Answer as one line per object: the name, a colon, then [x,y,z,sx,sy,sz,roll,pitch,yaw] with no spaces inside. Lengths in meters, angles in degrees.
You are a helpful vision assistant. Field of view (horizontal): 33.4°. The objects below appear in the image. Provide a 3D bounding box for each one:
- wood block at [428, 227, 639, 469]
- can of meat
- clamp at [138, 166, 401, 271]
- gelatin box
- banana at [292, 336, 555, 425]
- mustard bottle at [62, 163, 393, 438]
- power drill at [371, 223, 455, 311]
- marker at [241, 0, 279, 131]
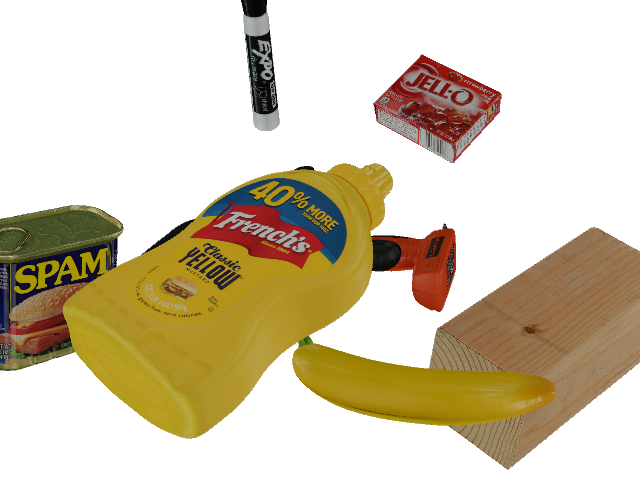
wood block: [0.189,0.080,0.865,0.205,0.090,0.091,-27,47,-35]
can of meat: [-0.184,0.031,0.708,0.101,0.084,0.058,-15,31,-42]
clamp: [-0.059,-0.003,0.893,0.209,0.036,0.165,-13,34,-16]
gelatin box: [0.104,-0.119,0.949,0.089,0.073,0.030,32,-26,26]
banana: [0.056,0.095,0.727,0.198,0.037,0.069,10,35,27]
mustard bottle: [-0.030,0.014,0.551,0.096,0.058,0.191,29,51,33]
power drill: [0.041,0.030,1.120,0.188,0.057,0.184,6,31,16]
marker: [-0.041,-0.128,0.728,0.020,0.121,0.020,-2,43,2]
